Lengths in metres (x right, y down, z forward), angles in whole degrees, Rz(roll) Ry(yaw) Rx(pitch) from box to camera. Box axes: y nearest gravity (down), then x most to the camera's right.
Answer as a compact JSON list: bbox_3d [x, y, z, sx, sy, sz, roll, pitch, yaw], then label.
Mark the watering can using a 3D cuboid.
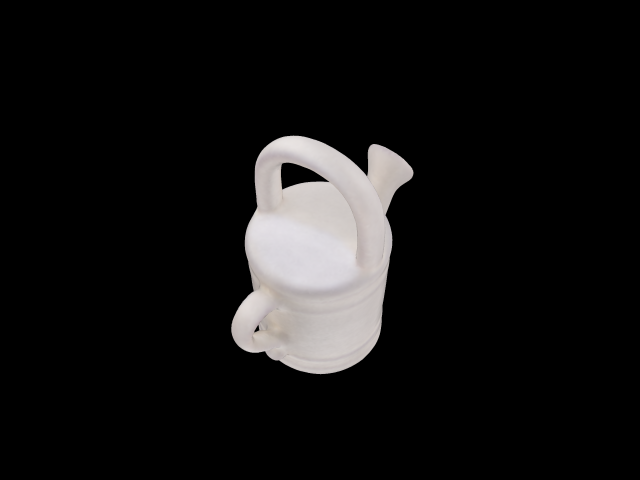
[{"bbox_3d":[0.002,0.000,0.401,0.100,0.194,0.173,12,53,10],"label":"watering can"}]
